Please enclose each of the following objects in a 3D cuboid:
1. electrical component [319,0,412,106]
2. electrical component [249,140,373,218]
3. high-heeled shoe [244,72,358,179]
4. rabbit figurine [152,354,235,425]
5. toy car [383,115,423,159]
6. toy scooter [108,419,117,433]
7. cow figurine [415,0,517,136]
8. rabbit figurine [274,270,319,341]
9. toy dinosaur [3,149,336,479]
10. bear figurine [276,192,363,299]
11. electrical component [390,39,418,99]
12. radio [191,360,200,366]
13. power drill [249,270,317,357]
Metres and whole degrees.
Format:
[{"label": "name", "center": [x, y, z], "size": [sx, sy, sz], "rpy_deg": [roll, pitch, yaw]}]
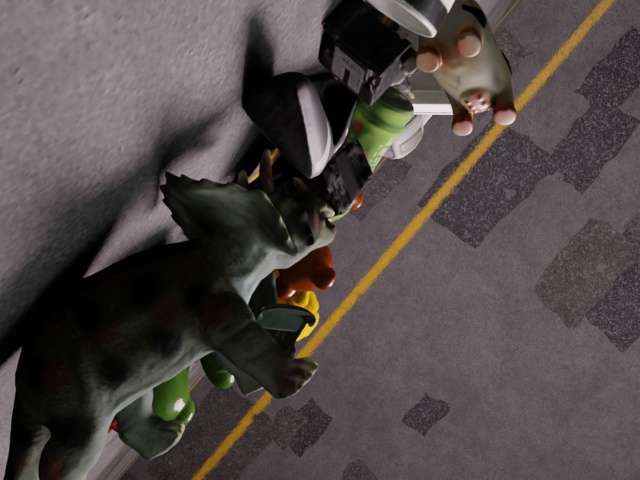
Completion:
[{"label": "electrical component", "center": [0.040, -0.176, 0.532], "size": [0.048, 0.075, 0.119], "rpy_deg": [-47, 180, -8]}, {"label": "electrical component", "center": [-0.021, -0.057, 0.604], "size": [0.134, 0.058, 0.115], "rpy_deg": [-12, -161, 32]}, {"label": "high-heeled shoe", "center": [0.006, -0.132, 0.507], "size": [0.145, 0.086, 0.249], "rpy_deg": [-48, -176, -11]}, {"label": "rabbit figurine", "center": [-0.181, 0.136, 0.681], "size": [0.121, 0.159, 0.170], "rpy_deg": [103, 11, -61]}, {"label": "toy car", "center": [0.098, -0.169, 0.779], "size": [0.109, 0.103, 0.161], "rpy_deg": [-39, 148, -4]}, {"label": "toy scooter", "center": [-0.303, 0.257, 0.891], "size": [0.135, 0.075, 0.184], "rpy_deg": [-45, 179, -40]}, {"label": "cow figurine", "center": [0.142, -0.220, 0.561], "size": [0.086, 0.194, 0.127], "rpy_deg": [-17, -136, 33]}, {"label": "rabbit figurine", "center": [-0.050, 0.078, 0.925], "size": [0.173, 0.122, 0.162], "rpy_deg": [-62, 167, -1]}, {"label": "toy dinosaur", "center": [-0.146, 0.081, 0.424], "size": [0.405, 0.192, 0.131], "rpy_deg": [-32, 180, -8]}, {"label": "bear figurine", "center": [-0.005, -0.003, 0.810], "size": [0.120, 0.196, 0.132], "rpy_deg": [-22, 153, 31]}, {"label": "electrical component", "center": [0.082, -0.204, 0.606], "size": [0.045, 0.078, 0.102], "rpy_deg": [-51, -153, 22]}, {"label": "radio", "center": [-0.187, 0.141, 0.897], "size": [0.131, 0.073, 0.229], "rpy_deg": [-35, 174, -15]}, {"label": "power drill", "center": [-0.071, 0.041, 0.696], "size": [0.086, 0.207, 0.232], "rpy_deg": [9, 126, -31]}]
